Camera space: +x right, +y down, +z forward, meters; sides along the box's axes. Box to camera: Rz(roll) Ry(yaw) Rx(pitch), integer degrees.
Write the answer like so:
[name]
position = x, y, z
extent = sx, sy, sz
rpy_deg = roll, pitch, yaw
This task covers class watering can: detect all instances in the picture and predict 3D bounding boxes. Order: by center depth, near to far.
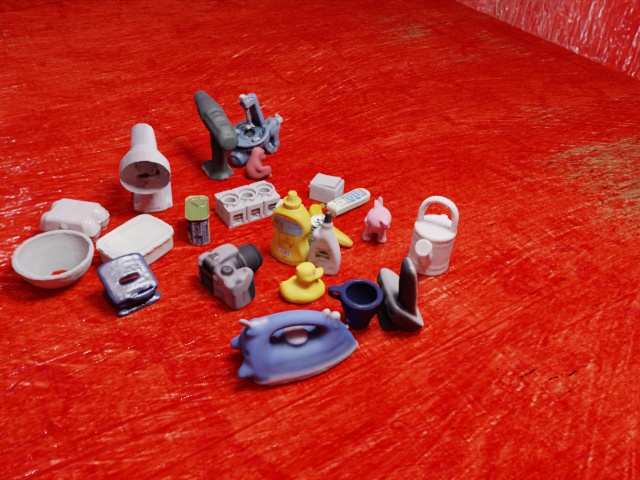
[watering can]
position = 0.270, -0.012, 1.350
extent = 0.101, 0.194, 0.173
rpy_deg = 6, 39, 2

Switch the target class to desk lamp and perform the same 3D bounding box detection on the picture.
[desk lamp]
position = -0.442, -0.173, 1.461
extent = 0.118, 0.214, 0.203
rpy_deg = -7, 40, -14

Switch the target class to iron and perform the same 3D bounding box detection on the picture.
[iron]
position = -0.041, 0.185, 1.113
extent = 0.259, 0.141, 0.118
rpy_deg = -9, 40, -16

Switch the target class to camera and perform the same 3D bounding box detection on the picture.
[camera]
position = -0.186, 0.061, 1.285
extent = 0.137, 0.101, 0.142
rpy_deg = -30, 50, -35

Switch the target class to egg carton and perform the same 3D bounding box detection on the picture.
[egg carton]
position = -0.599, -0.046, 1.401
extent = 0.150, 0.069, 0.107
rpy_deg = 8, 39, 4

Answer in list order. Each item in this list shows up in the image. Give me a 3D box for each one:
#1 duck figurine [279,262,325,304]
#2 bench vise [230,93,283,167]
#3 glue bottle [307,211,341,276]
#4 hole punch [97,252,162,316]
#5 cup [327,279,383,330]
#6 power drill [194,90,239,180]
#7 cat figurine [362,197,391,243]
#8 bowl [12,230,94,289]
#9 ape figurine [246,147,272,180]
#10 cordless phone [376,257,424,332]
[duck figurine]
position = -0.038, 0.089, 1.278
extent = 0.105, 0.086, 0.077
rpy_deg = -8, 40, -15
[bench vise]
position = -0.196, -0.350, 1.702
extent = 0.121, 0.220, 0.207
rpy_deg = 14, 40, 12
[glue bottle]
position = 0.012, 0.005, 1.319
extent = 0.078, 0.173, 0.037
rpy_deg = 9, 39, 6
[hole punch]
position = -0.408, 0.092, 1.231
extent = 0.109, 0.091, 0.100
rpy_deg = -26, 48, -33
[cup]
position = 0.070, 0.142, 1.216
extent = 0.117, 0.095, 0.092
rpy_deg = 11, 39, 8
[power drill]
position = -0.298, -0.288, 1.623
extent = 0.076, 0.208, 0.228
rpy_deg = -19, 44, -26
[cat figurine]
position = 0.148, -0.058, 1.455
extent = 0.067, 0.118, 0.128
rpy_deg = 9, 39, 5
[bowl]
position = -0.584, 0.055, 1.273
extent = 0.167, 0.075, 0.167
rpy_deg = 3, 39, -2
[ape figurine]
position = -0.178, -0.225, 1.650
extent = 0.076, 0.092, 0.077
rpy_deg = -10, 41, -18
[cordless phone]
position = 0.175, 0.092, 1.217
extent = 0.094, 0.185, 0.147
rpy_deg = -6, 40, -13
